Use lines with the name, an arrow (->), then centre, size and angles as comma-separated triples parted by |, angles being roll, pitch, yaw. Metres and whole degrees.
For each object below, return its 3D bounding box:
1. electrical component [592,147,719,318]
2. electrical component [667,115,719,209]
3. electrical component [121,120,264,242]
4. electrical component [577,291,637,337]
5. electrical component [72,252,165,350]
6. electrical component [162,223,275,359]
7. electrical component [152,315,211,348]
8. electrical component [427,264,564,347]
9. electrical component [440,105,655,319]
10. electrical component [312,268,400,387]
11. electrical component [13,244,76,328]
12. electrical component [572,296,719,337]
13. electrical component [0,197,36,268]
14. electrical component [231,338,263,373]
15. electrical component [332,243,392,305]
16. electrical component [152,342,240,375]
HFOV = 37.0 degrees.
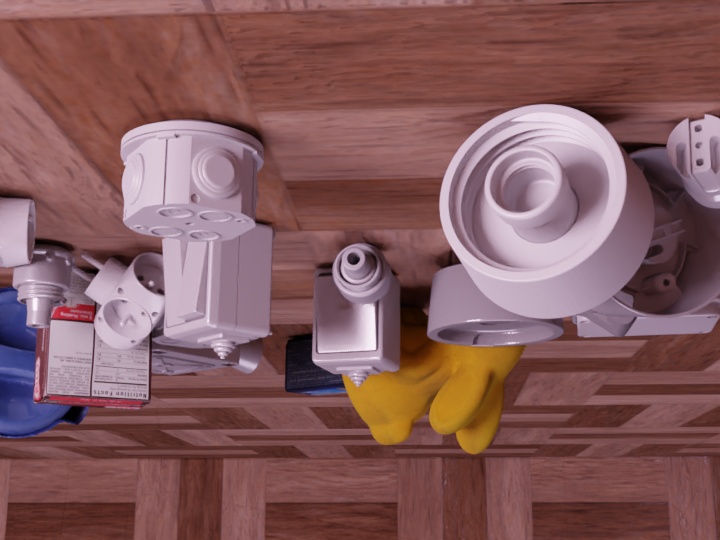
electrical component -> 0.167, -0.020, 0.635 | 0.099, 0.099, 0.064 | 7, 170, -26
electrical component -> 0.193, -0.060, 0.591 | 0.040, 0.040, 0.046 | -9, 156, 33
electrical component -> -0.095, -0.050, 0.607 | 0.080, 0.051, 0.080 | 0, 165, 0
electrical component -> 0.151, -0.001, 0.718 | 0.089, 0.050, 0.055 | 34, 174, 16
electrical component -> -0.191, 0.015, 0.853 | 0.079, 0.044, 0.077 | 35, 128, -9
electrical component -> -0.103, 0.014, 0.762 | 0.061, 0.096, 0.062 | 12, 162, -39
electrical component -> -0.144, 0.038, 0.942 | 0.080, 0.051, 0.080 | 0, 165, 0
electrical component -> 0.107, 0.022, 0.861 | 0.108, 0.060, 0.108 | 0, 165, 0
electrical component -> 0.094, -0.035, 0.563 | 0.108, 0.108, 0.060 | -7, 158, 24
electrical component -> -0.004, 0.047, 0.887 | 0.062, 0.096, 0.061 | -4, 164, 17
electrical component -> -0.245, 0.013, 0.826 | 0.048, 0.062, 0.048 | 0, 166, 0
electrical component -> 0.224, 0.017, 0.849 | 0.113, 0.057, 0.078 | -3, 165, 11
electrical component -> -0.259, -0.019, 0.724 | 0.077, 0.044, 0.079 | 3, 155, -10
electrical component -> -0.141, 0.082, 1.137 | 0.065, 0.044, 0.044 | 16, 159, -34
electrical component -> 0.000, 0.000, 0.813 | 0.043, 0.043, 0.062 | -2, 164, 9
electrical component -> -0.188, 0.065, 1.037 | 0.109, 0.056, 0.109 | -12, 161, 38
